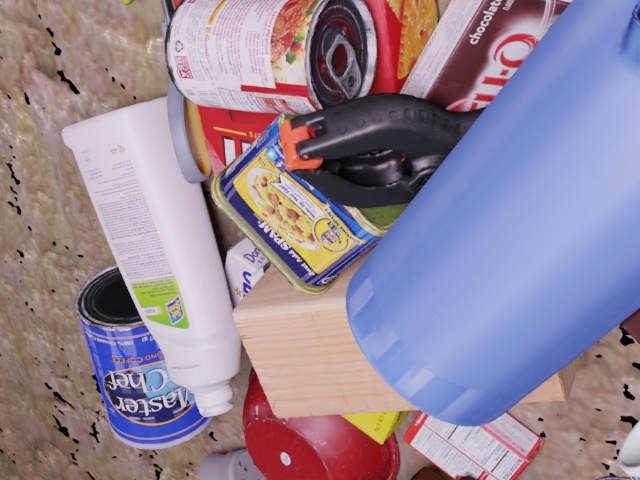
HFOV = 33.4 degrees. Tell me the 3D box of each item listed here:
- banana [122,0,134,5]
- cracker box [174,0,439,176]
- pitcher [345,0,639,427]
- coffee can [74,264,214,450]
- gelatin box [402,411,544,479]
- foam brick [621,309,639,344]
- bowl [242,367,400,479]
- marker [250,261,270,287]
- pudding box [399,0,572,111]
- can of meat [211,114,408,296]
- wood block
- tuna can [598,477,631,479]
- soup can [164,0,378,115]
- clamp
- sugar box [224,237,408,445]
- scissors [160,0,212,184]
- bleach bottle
[{"bbox_3d":[-0.147,-0.260,0.720,0.070,0.037,0.198,23,134,14],"label":"banana"},{"bbox_3d":[-0.007,-0.114,0.683,0.164,0.072,0.214,15,130,32],"label":"cracker box"},{"bbox_3d":[0.129,-0.020,0.521,0.149,0.145,0.243,31,121,-16],"label":"pitcher"},{"bbox_3d":[-0.153,0.102,0.954,0.103,0.102,0.140,16,130,32],"label":"coffee can"},{"bbox_3d":[0.116,0.152,0.817,0.089,0.030,0.073,36,137,12],"label":"gelatin box"},{"bbox_3d":[0.225,0.036,0.614,0.053,0.051,0.078,44,139,3],"label":"foam brick"},{"bbox_3d":[-0.013,0.175,0.928,0.162,0.055,0.162,23,133,27],"label":"bowl"},{"bbox_3d":[-0.005,0.001,0.782,0.121,0.020,0.020,-39,93,28],"label":"marker"},{"bbox_3d":[0.106,-0.099,0.586,0.090,0.039,0.114,6,139,-19],"label":"pudding box"},{"bbox_3d":[-0.004,-0.028,0.653,0.102,0.057,0.084,47,137,-3],"label":"can of meat"},{"bbox_3d":[0.060,0.053,0.706,0.206,0.090,0.091,-8,115,29],"label":"wood block"},{"bbox_3d":[0.223,0.214,0.769,0.086,0.033,0.086,23,134,26],"label":"tuna can"},{"bbox_3d":[-0.028,-0.106,0.600,0.102,0.068,0.068,10,127,34],"label":"soup can"},{"bbox_3d":[0.066,-0.051,0.580,0.120,0.171,0.039,-56,39,38],"label":"clamp"},{"bbox_3d":[-0.002,0.076,0.847,0.176,0.048,0.093,31,136,17],"label":"sugar box"},{"bbox_3d":[-0.097,-0.139,0.773,0.016,0.096,0.202,-9,85,15],"label":"scissors"},{"bbox_3d":[-0.122,0.019,0.847,0.103,0.067,0.251,-8,101,47],"label":"bleach bottle"}]
